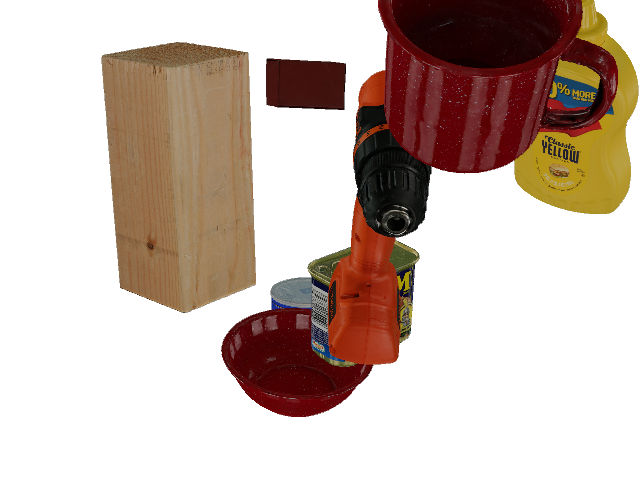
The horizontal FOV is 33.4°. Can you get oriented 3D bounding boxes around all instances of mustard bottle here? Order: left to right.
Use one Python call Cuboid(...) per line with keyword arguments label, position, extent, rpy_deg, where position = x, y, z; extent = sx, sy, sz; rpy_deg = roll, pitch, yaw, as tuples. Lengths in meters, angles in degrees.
Cuboid(label="mustard bottle", position=(0.206, -0.112, 0.863), extent=(0.096, 0.191, 0.058), rpy_deg=(23, 52, 29))

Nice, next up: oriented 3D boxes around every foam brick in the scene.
Cuboid(label="foam brick", position=(-0.016, -0.170, 1.163), extent=(0.078, 0.051, 0.053), rpy_deg=(0, 11, -17))

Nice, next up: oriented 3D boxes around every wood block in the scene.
Cuboid(label="wood block", position=(-0.118, -0.057, 0.909), extent=(0.091, 0.206, 0.090), rpy_deg=(17, 26, 38))

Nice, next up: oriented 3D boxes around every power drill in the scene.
Cuboid(label="power drill", position=(0.043, -0.005, 0.756), extent=(0.057, 0.188, 0.184), rpy_deg=(8, 34, -1))

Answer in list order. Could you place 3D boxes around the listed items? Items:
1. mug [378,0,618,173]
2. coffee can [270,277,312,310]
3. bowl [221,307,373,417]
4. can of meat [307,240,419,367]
Cuboid(label="mug", position=(0.084, -0.084, 0.515), extent=(0.117, 0.093, 0.081), rpy_deg=(15, -32, 11))
Cuboid(label="coffee can", position=(-0.018, 0.134, 1.498), extent=(0.103, 0.140, 0.103), rpy_deg=(0, 18, 0))
Cuboid(label="bowl", position=(-0.025, 0.138, 1.135), extent=(0.162, 0.055, 0.162), rpy_deg=(3, 30, -2))
Cuboid(label="can of meat", position=(0.038, 0.055, 0.952), extent=(0.101, 0.084, 0.058), rpy_deg=(-20, 32, -36))
